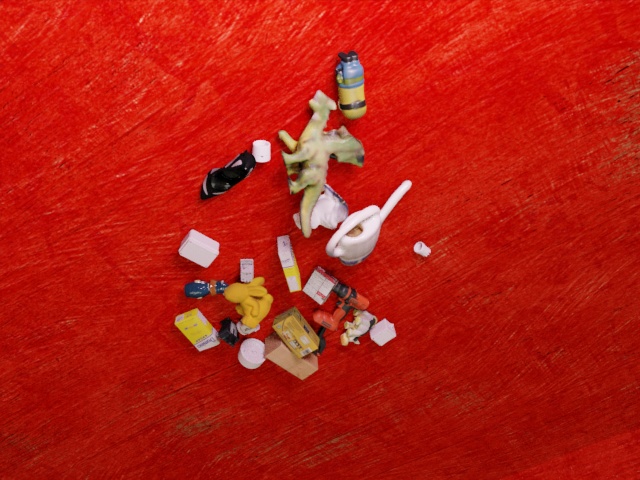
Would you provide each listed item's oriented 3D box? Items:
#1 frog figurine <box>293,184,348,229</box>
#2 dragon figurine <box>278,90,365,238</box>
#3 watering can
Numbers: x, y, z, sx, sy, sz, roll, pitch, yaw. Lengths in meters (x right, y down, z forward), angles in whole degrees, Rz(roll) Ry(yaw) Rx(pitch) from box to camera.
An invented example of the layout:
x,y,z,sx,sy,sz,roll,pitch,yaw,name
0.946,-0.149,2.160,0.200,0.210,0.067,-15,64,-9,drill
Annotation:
x,y,z,sx,sy,sz,roll,pitch,yaw,name
0.005,-0.080,1.598,0.139,0.159,0.121,47,4,31,frog figurine
0.015,-0.223,1.487,0.243,0.404,0.124,-15,20,-3,dragon figurine
0.156,-0.043,1.643,0.351,0.105,0.219,-35,-24,-19,watering can
